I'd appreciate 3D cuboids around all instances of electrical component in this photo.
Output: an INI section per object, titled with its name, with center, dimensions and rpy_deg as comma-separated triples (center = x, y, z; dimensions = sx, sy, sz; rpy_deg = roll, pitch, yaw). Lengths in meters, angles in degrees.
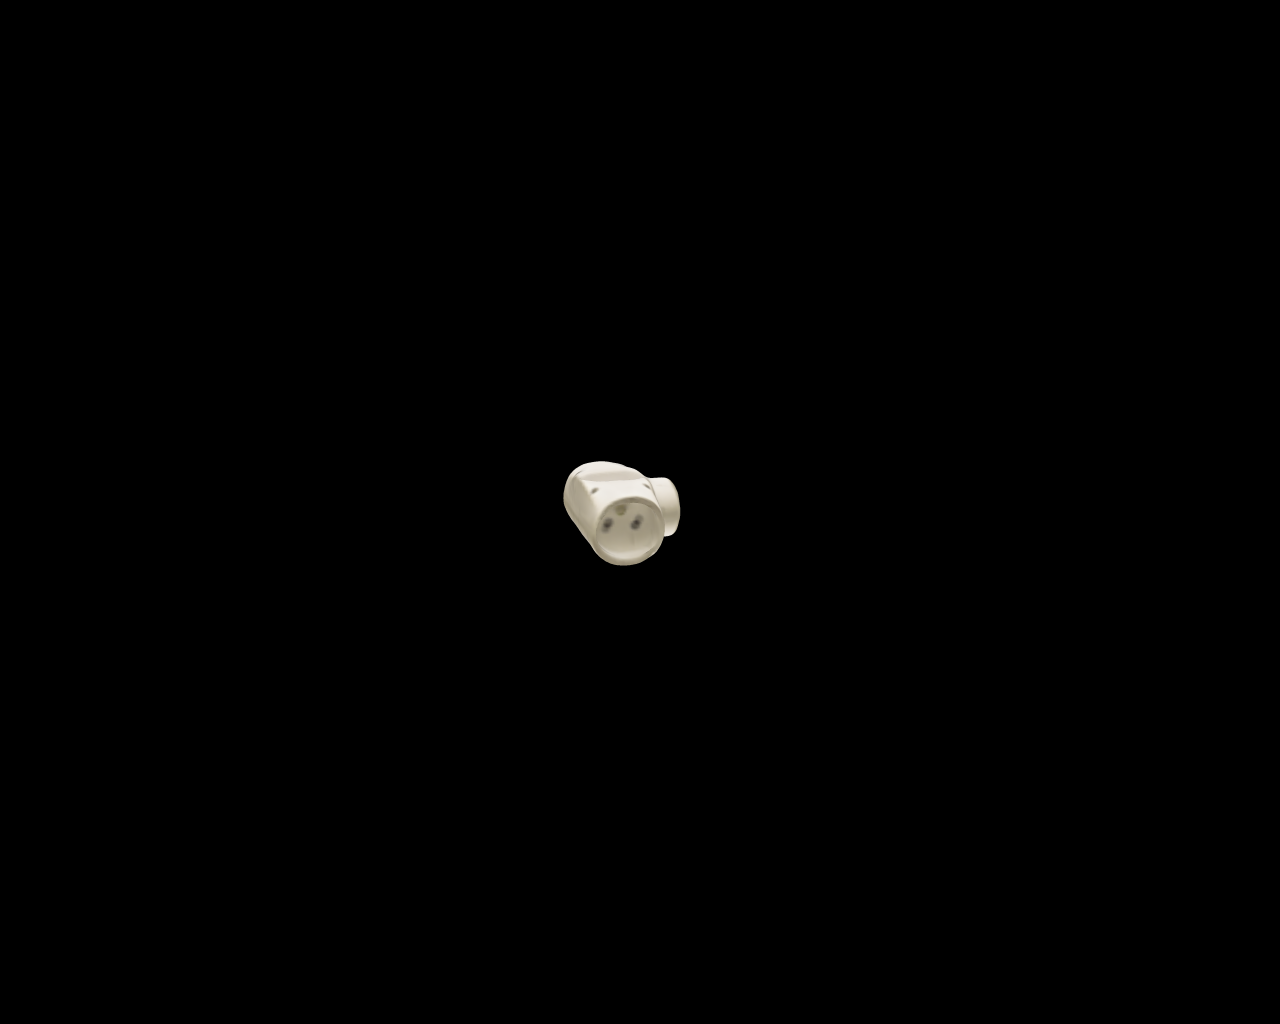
[electrical component]
center = 0.001, -0.003, 0.650
dimensions = 0.079, 0.043, 0.077
rpy_deg = -5, 19, -15
